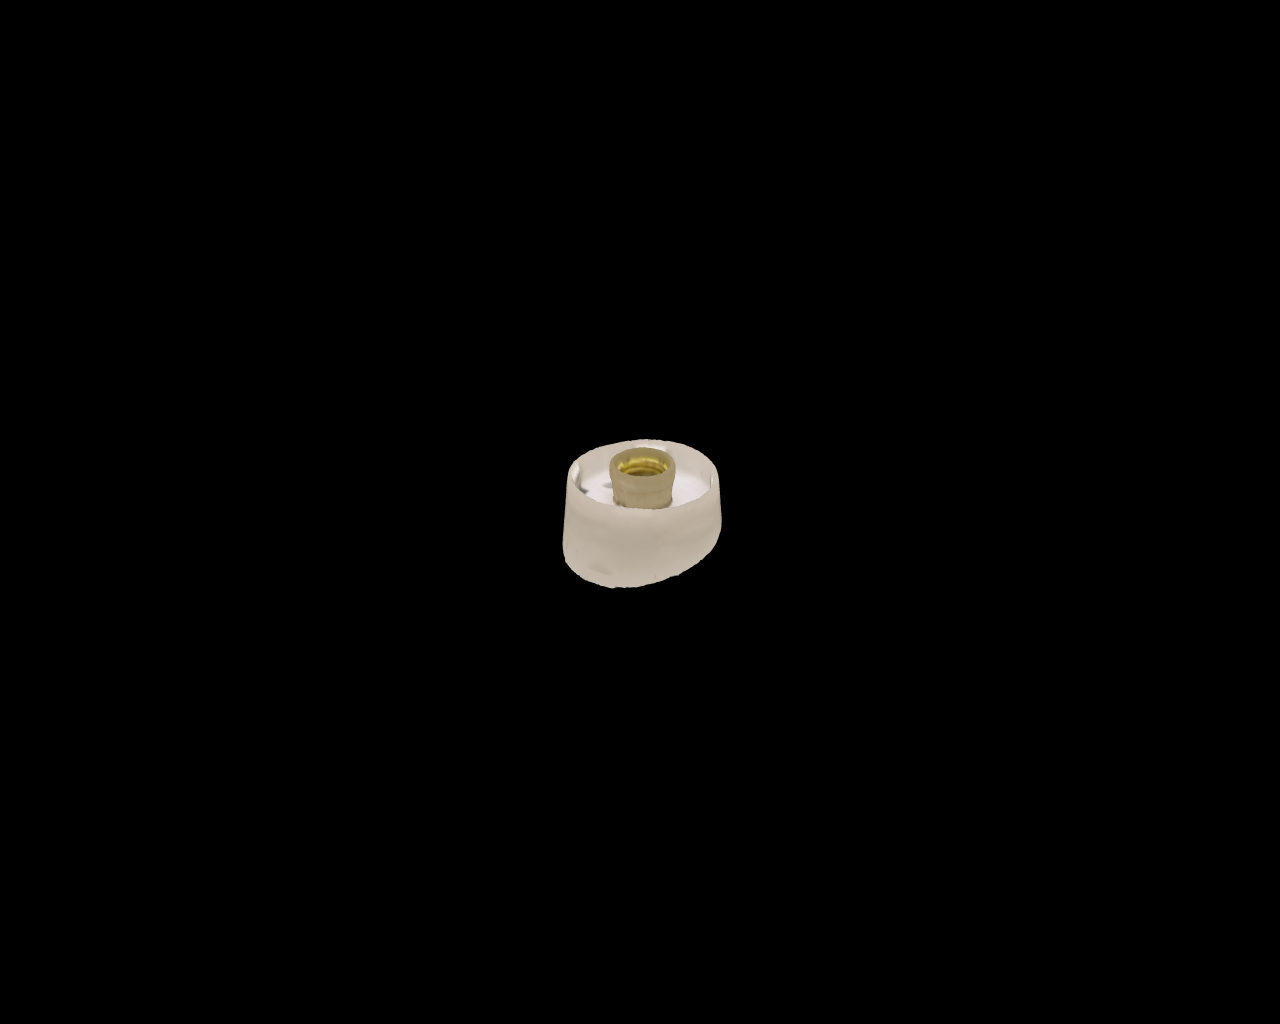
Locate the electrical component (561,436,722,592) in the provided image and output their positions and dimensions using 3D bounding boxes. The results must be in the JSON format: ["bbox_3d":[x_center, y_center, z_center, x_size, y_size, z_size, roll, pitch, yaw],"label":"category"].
[{"bbox_3d":[0.001,-0.003,0.650,0.099,0.064,0.099,0,30,0],"label":"electrical component"}]
